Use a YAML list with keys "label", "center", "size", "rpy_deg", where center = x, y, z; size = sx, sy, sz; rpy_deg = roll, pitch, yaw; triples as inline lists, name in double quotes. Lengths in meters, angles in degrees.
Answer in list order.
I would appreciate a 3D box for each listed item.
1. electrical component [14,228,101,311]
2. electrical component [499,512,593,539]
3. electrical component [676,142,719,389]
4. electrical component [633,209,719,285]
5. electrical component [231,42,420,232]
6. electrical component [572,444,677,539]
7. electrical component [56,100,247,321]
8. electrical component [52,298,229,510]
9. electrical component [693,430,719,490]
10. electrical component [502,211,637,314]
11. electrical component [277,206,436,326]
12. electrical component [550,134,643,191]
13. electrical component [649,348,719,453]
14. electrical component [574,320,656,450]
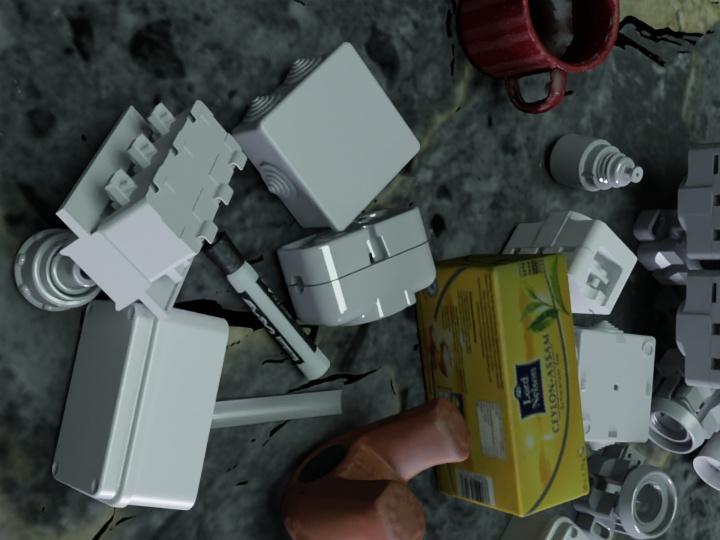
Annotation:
- label: "electrical component"
  center: [-0.162, 0.000, 0.600]
  size: [0.048, 0.062, 0.048]
  rpy_deg: [0, 90, -33]
- label: "electrical component"
  center: [0.134, 0.244, 0.797]
  size: [0.078, 0.057, 0.113]
  rpy_deg: [44, 68, -25]
- label: "electrical component"
  center: [0.306, -0.003, 0.838]
  size: [0.105, 0.060, 0.186]
  rpy_deg: [2, 89, -33]
- label: "electrical component"
  center: [0.273, -0.019, 0.888]
  size: [0.078, 0.057, 0.058]
  rpy_deg: [41, 69, -26]
- label: "electrical component"
  center: [-0.023, -0.084, 0.699]
  size: [0.099, 0.048, 0.099]
  rpy_deg: [-48, 114, -24]
- label: "electrical component"
  center: [0.211, 0.179, 0.848]
  size: [0.058, 0.057, 0.078]
  rpy_deg: [36, 71, -28]
- label: "electrical component"
  center: [-0.110, -0.041, 0.596]
  size: [0.078, 0.063, 0.121]
  rpy_deg: [50, 26, -23]
- label: "electrical component"
  center: [-0.127, 0.074, 0.614]
  size: [0.057, 0.078, 0.113]
  rpy_deg: [15, 82, -35]
- label: "electrical component"
  center: [0.330, 0.149, 0.934]
  size: [0.081, 0.043, 0.043]
  rpy_deg: [-44, 112, -25]
- label: "electrical component"
  center: [0.150, -0.006, 0.788]
  size: [0.050, 0.089, 0.055]
  rpy_deg: [41, 69, -26]
- label: "electrical component"
  center: [0.000, 0.000, 0.711]
  size: [0.095, 0.054, 0.059]
  rpy_deg: [-22, 102, -31]
- label: "electrical component"
  center: [0.181, -0.080, 0.820]
  size: [0.040, 0.078, 0.040]
  rpy_deg: [-13, 112, -34]
- label: "electrical component"
  center: [0.264, 0.112, 0.884]
  size: [0.057, 0.058, 0.078]
  rpy_deg: [-46, 114, -28]
- label: "electrical component"
  center: [0.182, 0.089, 0.834]
  size: [0.100, 0.048, 0.099]
  rpy_deg: [7, 86, -34]
